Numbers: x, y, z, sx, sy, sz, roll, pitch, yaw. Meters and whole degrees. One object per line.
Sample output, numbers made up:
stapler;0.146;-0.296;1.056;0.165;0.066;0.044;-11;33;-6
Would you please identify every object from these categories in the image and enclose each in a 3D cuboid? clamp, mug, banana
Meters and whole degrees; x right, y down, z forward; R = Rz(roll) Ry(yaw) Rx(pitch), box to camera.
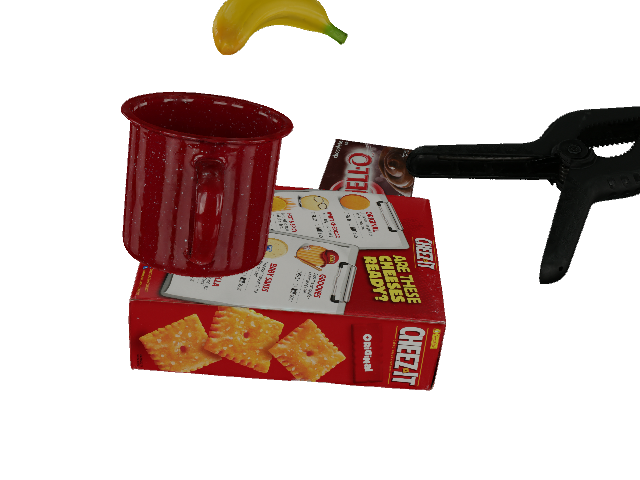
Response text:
clamp;0.193;-0.048;0.809;0.209;0.036;0.165;-20;46;-18
mug;-0.064;-0.026;0.579;0.093;0.081;0.117;3;21;-13
banana;-0.046;-0.204;0.974;0.070;0.037;0.197;41;32;19

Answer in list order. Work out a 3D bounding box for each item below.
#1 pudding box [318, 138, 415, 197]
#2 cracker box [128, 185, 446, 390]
pudding box;0.048;-0.053;1.071;0.090;0.039;0.113;9;37;7
cracker box;-0.023;0.029;0.791;0.213;0.072;0.164;5;34;-2
